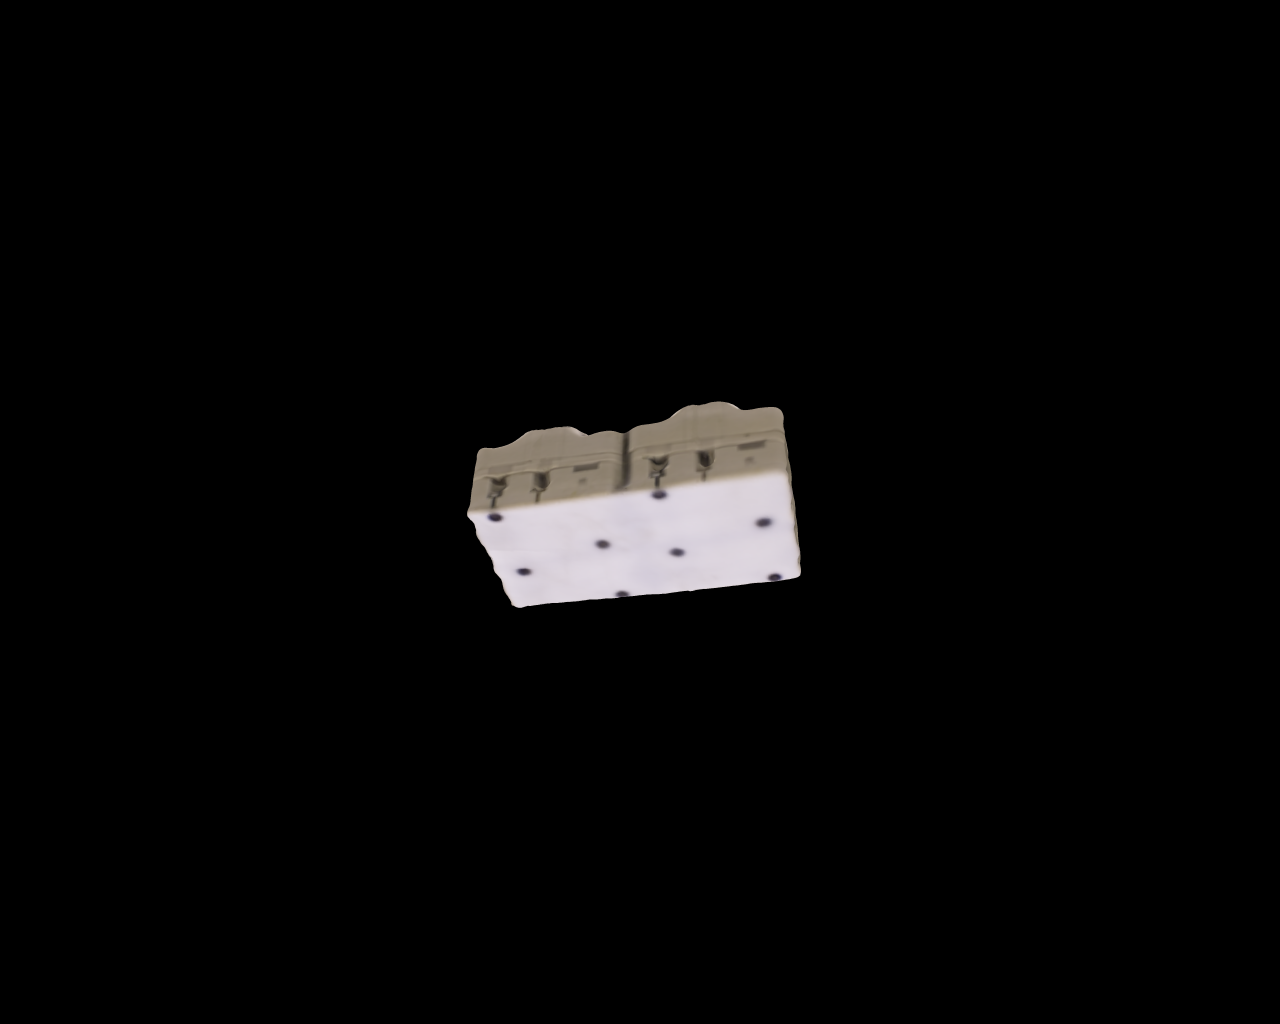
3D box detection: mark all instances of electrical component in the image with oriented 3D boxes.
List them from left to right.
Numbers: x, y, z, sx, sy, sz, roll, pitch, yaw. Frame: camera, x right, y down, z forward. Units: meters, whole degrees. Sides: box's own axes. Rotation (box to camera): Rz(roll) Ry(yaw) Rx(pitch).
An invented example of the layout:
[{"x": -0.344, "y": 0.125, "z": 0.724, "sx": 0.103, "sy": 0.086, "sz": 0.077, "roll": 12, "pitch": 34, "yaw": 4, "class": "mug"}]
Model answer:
[{"x": 0.001, "y": -0.003, "z": 0.650, "sx": 0.186, "sy": 0.060, "sz": 0.105, "roll": -7, "pitch": -39, "yaw": 9, "class": "electrical component"}]
